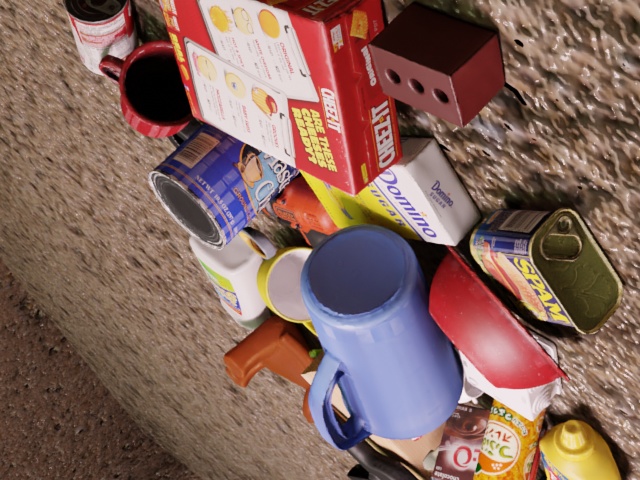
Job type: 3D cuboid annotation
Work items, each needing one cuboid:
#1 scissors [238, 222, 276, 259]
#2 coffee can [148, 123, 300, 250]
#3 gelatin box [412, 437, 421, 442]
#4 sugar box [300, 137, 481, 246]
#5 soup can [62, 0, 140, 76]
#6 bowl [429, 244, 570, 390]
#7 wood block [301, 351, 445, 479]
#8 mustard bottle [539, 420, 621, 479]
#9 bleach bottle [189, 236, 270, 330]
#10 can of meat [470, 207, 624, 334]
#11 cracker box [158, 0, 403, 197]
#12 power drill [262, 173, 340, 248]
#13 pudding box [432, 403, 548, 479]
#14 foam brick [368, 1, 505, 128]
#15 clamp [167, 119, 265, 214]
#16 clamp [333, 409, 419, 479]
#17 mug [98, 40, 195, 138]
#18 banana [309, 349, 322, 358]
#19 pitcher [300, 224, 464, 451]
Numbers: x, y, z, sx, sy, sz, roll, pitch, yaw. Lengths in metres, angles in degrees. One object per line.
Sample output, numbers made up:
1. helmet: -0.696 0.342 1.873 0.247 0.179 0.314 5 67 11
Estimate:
1. scissors: -0.113 -0.030 1.296 0.202 0.016 0.096 32 156 54
2. coffee can: -0.083 -0.074 1.049 0.103 0.140 0.103 38 159 17
3. gelatin box: 0.108 0.187 1.294 0.089 0.073 0.030 42 161 6
4. sugar box: 0.056 -0.048 0.970 0.093 0.048 0.176 54 159 -25
5. soup can: -0.230 -0.229 1.134 0.068 0.068 0.102 39 160 15
6. bowl: 0.147 0.079 0.945 0.162 0.055 0.162 48 -175 -6
7. wood block: 0.087 0.209 1.354 0.206 0.090 0.090 45 161 -4
8. mustard bottle: 0.272 0.243 1.110 0.096 0.058 0.191 45 164 41
9. bleach bottle: -0.109 0.065 1.492 0.103 0.068 0.251 36 161 25
10. can of meat: 0.179 0.021 0.856 0.102 0.057 0.084 52 161 -21
11. cracker box: -0.036 -0.151 0.886 0.214 0.072 0.164 28 145 38
12. power drill: -0.008 0.001 1.174 0.185 0.057 0.187 22 151 49
13. pudding box: 0.187 0.235 1.179 0.114 0.090 0.039 5 164 44
14. foam brick: 0.084 -0.125 0.757 0.078 0.051 0.053 29 155 36
15. clamp: -0.134 -0.095 1.261 0.171 0.039 0.120 49 156 -16
16. clamp: 0.076 0.289 1.347 0.210 0.036 0.164 23 151 49
17. mug: -0.180 -0.161 1.130 0.117 0.093 0.082 23 168 -10
18. banana: 0.065 0.203 1.432 0.198 0.069 0.037 40 122 -3
19. pitcher: 0.053 0.098 1.032 0.145 0.149 0.242 -9 147 11
